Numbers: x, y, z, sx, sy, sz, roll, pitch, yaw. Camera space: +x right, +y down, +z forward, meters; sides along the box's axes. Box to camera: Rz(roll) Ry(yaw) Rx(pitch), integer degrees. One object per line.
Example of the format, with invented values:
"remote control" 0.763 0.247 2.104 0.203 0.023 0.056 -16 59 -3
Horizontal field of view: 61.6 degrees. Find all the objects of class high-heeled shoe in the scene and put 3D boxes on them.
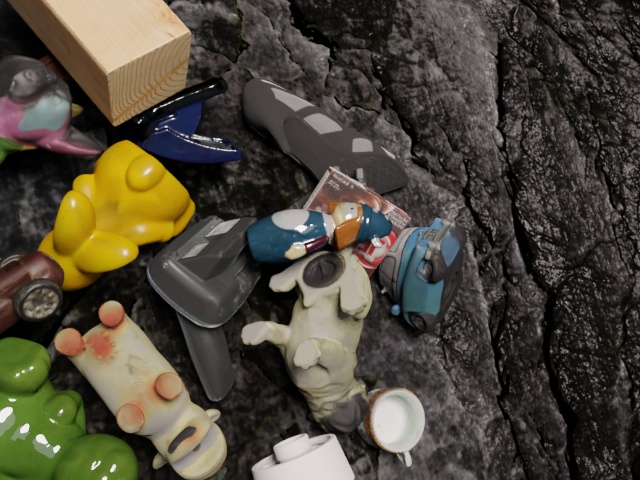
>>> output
"high-heeled shoe" 0.008 -0.141 0.736 0.248 0.086 0.145 13 40 -38

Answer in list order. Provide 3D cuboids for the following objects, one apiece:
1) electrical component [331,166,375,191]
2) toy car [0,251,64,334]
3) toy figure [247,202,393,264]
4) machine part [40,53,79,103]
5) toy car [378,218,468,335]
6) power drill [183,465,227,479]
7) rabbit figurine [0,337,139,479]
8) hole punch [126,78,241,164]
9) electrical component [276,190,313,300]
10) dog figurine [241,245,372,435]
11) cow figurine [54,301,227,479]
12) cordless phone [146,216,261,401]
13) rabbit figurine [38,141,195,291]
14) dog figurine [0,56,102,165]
"electrical component" 0.038 -0.046 0.671 0.063 0.021 0.094 1 78 -22
"toy car" -0.315 0.079 0.457 0.202 0.089 0.053 -39 132 -21
"toy figure" 0.001 -0.009 0.576 0.155 0.057 0.064 -12 65 0
"machine part" -0.356 -0.240 0.580 0.201 0.087 0.201 -11 81 -24
"toy car" 0.126 0.040 0.701 0.103 0.161 0.109 21 52 27
"power drill" -0.139 0.348 0.534 0.232 0.086 0.207 -16 79 -25
"rabbit figurine" -0.241 0.197 0.476 0.170 0.159 0.121 24 45 11
"hole punch" -0.154 -0.127 0.619 0.116 0.142 0.092 -21 116 -10
"electrical component" -0.001 -0.002 0.688 0.134 0.058 0.115 -32 93 -26
"dog figurine" 0.021 0.119 0.624 0.172 0.121 0.190 -48 136 -17
"cow figurine" -0.172 0.163 0.548 0.195 0.127 0.085 44 69 12
"cordless phone" -0.111 0.076 0.615 0.146 0.089 0.184 -59 142 -63
"rabbit figurine" -0.220 -0.010 0.561 0.173 0.162 0.121 -45 110 -8
"dog figurine" -0.336 -0.090 0.518 0.219 0.191 0.109 -7 49 -36
